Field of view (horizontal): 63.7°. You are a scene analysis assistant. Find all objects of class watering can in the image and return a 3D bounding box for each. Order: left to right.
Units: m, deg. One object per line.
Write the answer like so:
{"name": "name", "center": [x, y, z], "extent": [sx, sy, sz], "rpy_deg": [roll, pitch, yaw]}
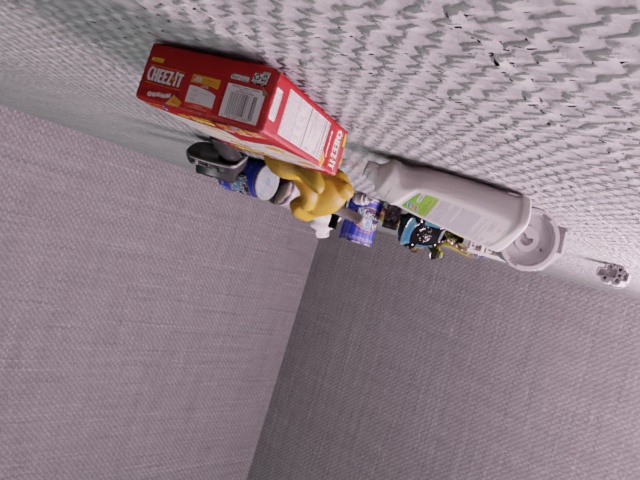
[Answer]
{"name": "watering can", "center": [-0.028, -0.120, 1.512], "extent": [0.223, 0.104, 0.350], "rpy_deg": [18, -176, -31]}

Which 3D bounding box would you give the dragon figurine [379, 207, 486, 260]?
{"name": "dragon figurine", "center": [0.358, -0.031, 1.750], "extent": [0.408, 0.121, 0.247], "rpy_deg": [19, -164, -32]}

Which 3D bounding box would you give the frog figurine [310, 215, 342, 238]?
{"name": "frog figurine", "center": [0.005, -0.088, 1.744], "extent": [0.137, 0.160, 0.122], "rpy_deg": [17, 177, -9]}
